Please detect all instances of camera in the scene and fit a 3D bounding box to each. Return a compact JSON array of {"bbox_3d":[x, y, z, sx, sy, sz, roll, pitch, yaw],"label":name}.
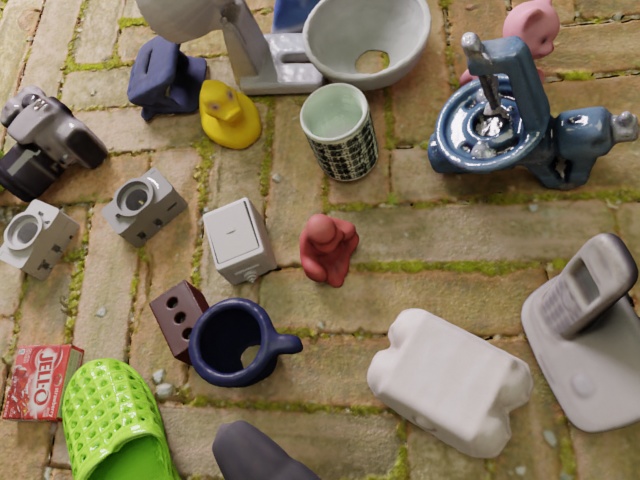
[{"bbox_3d":[-0.399,-0.133,0.797,0.142,0.101,0.137,34,78,24],"label":"camera"}]

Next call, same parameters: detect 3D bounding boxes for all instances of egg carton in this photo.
[{"bbox_3d":[0.126,0.140,0.568,0.150,0.069,0.107,26,75,22],"label":"egg carton"}]

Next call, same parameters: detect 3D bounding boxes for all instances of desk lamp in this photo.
[{"bbox_3d":[-0.106,-0.293,0.735,0.203,0.214,0.118,1,67,14],"label":"desk lamp"}]

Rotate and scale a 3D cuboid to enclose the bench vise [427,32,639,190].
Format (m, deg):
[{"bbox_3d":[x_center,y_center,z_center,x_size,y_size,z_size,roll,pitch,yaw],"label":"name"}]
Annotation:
[{"bbox_3d":[0.212,-0.141,0.588,0.207,0.220,0.121,-12,64,8],"label":"bench vise"}]

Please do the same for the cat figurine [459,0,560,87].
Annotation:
[{"bbox_3d":[0.230,-0.230,0.680,0.128,0.118,0.067,-30,63,-1],"label":"cat figurine"}]

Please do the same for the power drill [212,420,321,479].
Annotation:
[{"bbox_3d":[0.016,0.250,0.468,0.076,0.209,0.229,-44,64,-7],"label":"power drill"}]

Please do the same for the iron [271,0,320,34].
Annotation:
[{"bbox_3d":[0.021,-0.401,0.792,0.258,0.142,0.118,-37,63,-4],"label":"iron"}]

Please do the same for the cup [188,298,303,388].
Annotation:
[{"bbox_3d":[-0.067,0.117,0.610,0.117,0.095,0.091,-2,66,13],"label":"cup"}]

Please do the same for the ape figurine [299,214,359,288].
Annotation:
[{"bbox_3d":[0.006,0.002,0.645,0.078,0.092,0.076,-33,63,-2],"label":"ape figurine"}]

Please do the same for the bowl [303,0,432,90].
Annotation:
[{"bbox_3d":[0.066,-0.257,0.755,0.167,0.075,0.167,-5,66,11],"label":"bowl"}]

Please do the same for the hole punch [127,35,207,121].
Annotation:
[{"bbox_3d":[-0.224,-0.237,0.807,0.101,0.091,0.108,-2,66,13],"label":"hole punch"}]

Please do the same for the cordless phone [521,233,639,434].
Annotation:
[{"bbox_3d":[0.248,0.083,0.500,0.094,0.185,0.147,-23,63,3],"label":"cordless phone"}]

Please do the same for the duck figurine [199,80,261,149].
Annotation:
[{"bbox_3d":[-0.131,-0.180,0.762,0.077,0.086,0.104,-40,64,-6],"label":"duck figurine"}]
